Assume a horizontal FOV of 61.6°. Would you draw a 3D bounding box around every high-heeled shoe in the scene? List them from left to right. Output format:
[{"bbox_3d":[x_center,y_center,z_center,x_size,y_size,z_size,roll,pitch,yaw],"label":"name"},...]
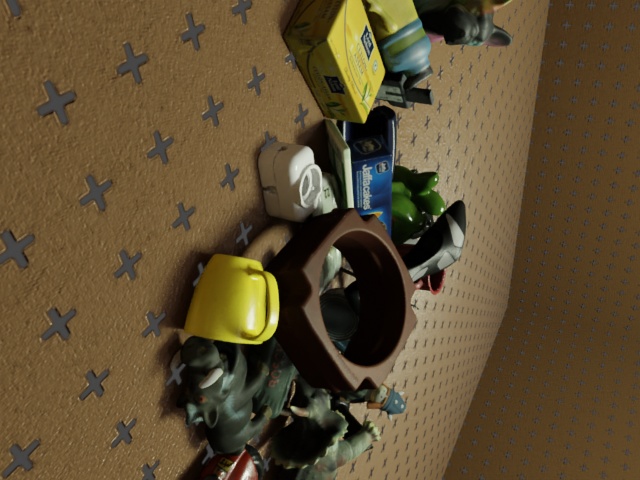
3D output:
[{"bbox_3d":[0.137,0.021,0.861,0.145,0.086,0.248,30,81,-27],"label":"high-heeled shoe"}]

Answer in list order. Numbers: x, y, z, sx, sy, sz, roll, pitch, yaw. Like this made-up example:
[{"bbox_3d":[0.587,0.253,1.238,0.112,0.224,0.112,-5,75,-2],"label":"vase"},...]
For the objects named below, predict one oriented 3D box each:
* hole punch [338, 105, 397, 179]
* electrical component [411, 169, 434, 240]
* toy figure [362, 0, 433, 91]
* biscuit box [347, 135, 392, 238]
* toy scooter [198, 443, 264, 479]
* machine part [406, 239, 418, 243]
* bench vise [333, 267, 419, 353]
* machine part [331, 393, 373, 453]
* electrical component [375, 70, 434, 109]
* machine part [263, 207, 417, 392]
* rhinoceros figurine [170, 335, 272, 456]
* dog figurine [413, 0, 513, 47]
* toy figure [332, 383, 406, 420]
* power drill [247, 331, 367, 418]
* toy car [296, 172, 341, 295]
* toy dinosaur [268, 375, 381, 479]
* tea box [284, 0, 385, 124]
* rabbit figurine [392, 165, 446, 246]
[{"bbox_3d":[0.091,-0.158,0.876,0.116,0.092,0.142,-42,134,-55],"label":"hole punch"},{"bbox_3d":[0.200,-0.068,1.121,0.134,0.058,0.115,35,47,-61],"label":"electrical component"},{"bbox_3d":[0.108,-0.310,0.778,0.089,0.082,0.180,-40,106,-17],"label":"toy figure"},{"bbox_3d":[0.074,-0.060,0.825,0.059,0.063,0.202,-107,-172,-46],"label":"biscuit box"},{"bbox_3d":[-0.140,0.358,0.693,0.135,0.075,0.183,-13,119,-59],"label":"toy scooter"},{"bbox_3d":[0.164,0.036,1.123,0.243,0.079,0.079,-5,107,-63],"label":"machine part"},{"bbox_3d":[0.090,0.135,0.987,0.224,0.129,0.240,-55,151,-41],"label":"bench vise"},{"bbox_3d":[0.053,0.344,1.013,0.039,0.139,0.084,6,102,-27],"label":"machine part"},{"bbox_3d":[0.131,-0.253,0.870,0.048,0.119,0.074,-67,150,-17],"label":"electrical component"},{"bbox_3d":[0.029,0.077,0.698,0.201,0.087,0.201,-50,118,-40],"label":"machine part"},{"bbox_3d":[-0.122,0.184,0.651,0.112,0.073,0.190,-39,139,-35],"label":"rhinoceros figurine"},{"bbox_3d":[0.201,-0.365,0.843,0.191,0.219,0.108,-50,147,-40],"label":"dog figurine"},{"bbox_3d":[0.086,0.284,1.003,0.057,0.155,0.064,20,86,-66],"label":"toy figure"},{"bbox_3d":[-0.004,0.149,0.780,0.207,0.086,0.232,21,89,-41],"label":"power drill"},{"bbox_3d":[-0.002,-0.002,0.802,0.073,0.056,0.201,-44,139,-48],"label":"toy car"},{"bbox_3d":[-0.023,0.401,0.906,0.192,0.131,0.404,-6,117,-44],"label":"toy dinosaur"},{"bbox_3d":[0.026,-0.247,0.724,0.098,0.068,0.169,-68,152,-15],"label":"tea box"},{"bbox_3d":[0.138,-0.083,0.961,0.170,0.159,0.121,-71,147,-45],"label":"rabbit figurine"}]
